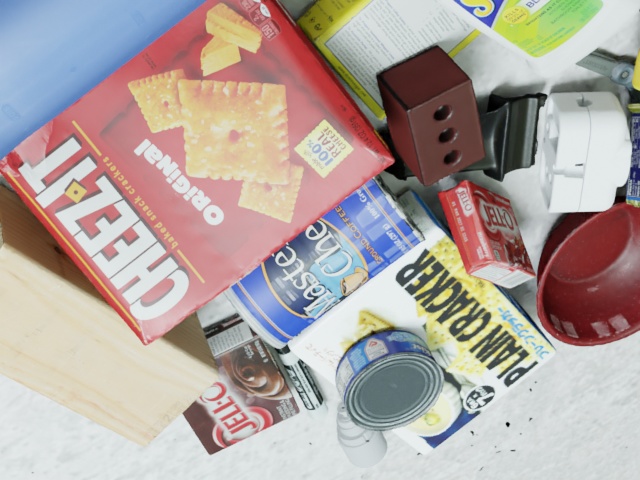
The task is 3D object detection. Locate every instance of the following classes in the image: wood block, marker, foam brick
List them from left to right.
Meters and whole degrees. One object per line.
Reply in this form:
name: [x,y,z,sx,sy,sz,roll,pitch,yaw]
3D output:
wood block: [-0.184,0.059,0.793,0.090,0.091,0.205,-44,128,11]
marker: [-0.020,0.116,0.945,0.020,0.020,0.121,-26,129,-2]
foam brick: [0.080,-0.088,0.764,0.053,0.051,0.078,-28,137,-6]

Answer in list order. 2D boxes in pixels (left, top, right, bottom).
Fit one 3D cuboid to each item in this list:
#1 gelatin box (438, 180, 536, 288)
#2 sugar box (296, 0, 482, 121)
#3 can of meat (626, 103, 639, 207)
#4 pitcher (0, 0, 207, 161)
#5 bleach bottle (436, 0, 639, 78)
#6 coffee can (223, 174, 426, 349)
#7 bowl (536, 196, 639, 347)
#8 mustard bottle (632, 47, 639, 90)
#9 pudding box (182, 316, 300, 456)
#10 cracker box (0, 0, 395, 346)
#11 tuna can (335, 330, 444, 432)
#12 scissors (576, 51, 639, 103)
gelatin box: [0.137,-0.004,0.868,0.030,0.073,0.089,-26,157,26]
sugar box: [0.078,-0.178,0.758,0.176,0.048,0.093,-42,131,6]
can of meat: [0.301,-0.068,0.874,0.102,0.058,0.084,0,96,-22]
pitcher: [-0.141,-0.165,0.621,0.243,0.149,0.145,-35,117,0]
bleach bottle: [0.084,-0.191,0.669,0.250,0.068,0.103,20,143,-30]
coffee can: [-0.005,0.001,0.815,0.140,0.103,0.102,-37,129,6]
bowl: [0.256,0.017,0.961,0.162,0.055,0.162,-11,127,-15]
mustard bottle: [0.298,-0.205,0.809,0.096,0.058,0.192,-10,119,-30]
pudding box: [-0.078,0.125,0.915,0.090,0.039,0.113,-26,129,-3]
cracker box: [-0.083,-0.057,0.722,0.214,0.072,0.164,-37,101,6]
tuna can: [0.056,0.116,0.879,0.086,0.034,0.086,-10,128,-13]
scissors: [0.250,-0.121,0.885,0.201,0.016,0.096,-1,124,-20]
